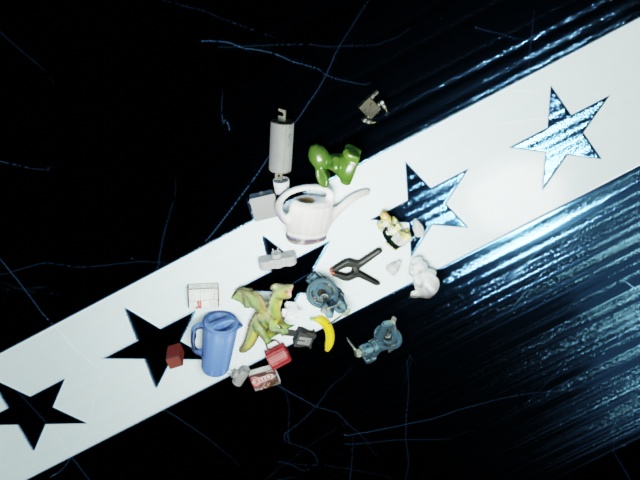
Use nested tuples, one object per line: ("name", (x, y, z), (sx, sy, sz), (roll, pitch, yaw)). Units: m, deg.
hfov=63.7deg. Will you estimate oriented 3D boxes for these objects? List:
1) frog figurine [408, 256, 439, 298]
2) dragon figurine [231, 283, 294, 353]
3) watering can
("frog figurine", (0.405, 0.140, 2.003), (0.138, 0.123, 0.157), (-17, 115, -41))
("dragon figurine", (-0.237, 0.278, 1.938), (0.405, 0.124, 0.242), (-31, 95, 31))
("watering can", (0.005, -0.091, 1.807), (0.348, 0.106, 0.220), (-1, 119, -22))
